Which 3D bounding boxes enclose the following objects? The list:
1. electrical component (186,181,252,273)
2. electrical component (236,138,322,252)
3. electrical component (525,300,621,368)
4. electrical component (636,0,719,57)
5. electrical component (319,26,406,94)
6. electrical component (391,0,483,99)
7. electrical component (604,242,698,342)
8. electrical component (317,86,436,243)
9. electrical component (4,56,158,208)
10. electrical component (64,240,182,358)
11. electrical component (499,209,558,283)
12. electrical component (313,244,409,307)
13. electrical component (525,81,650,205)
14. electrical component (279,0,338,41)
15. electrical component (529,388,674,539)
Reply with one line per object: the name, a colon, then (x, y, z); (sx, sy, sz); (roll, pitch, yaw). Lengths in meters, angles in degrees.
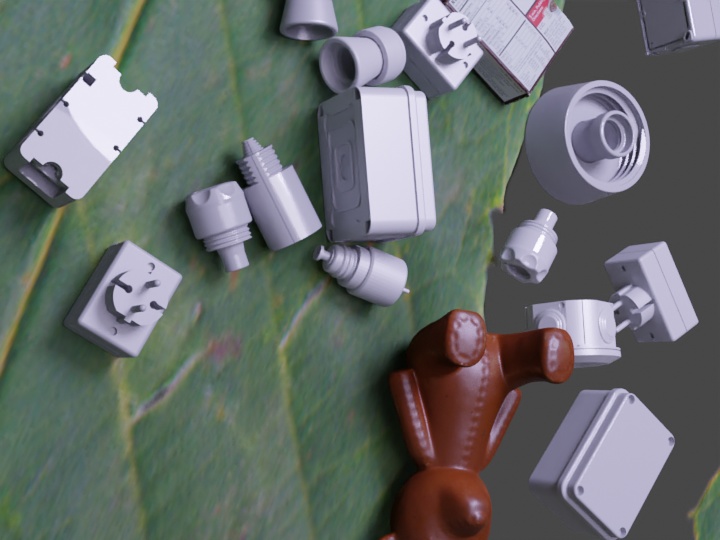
electrical component: (-0.098, -0.030, 0.771); (0.043, 0.043, 0.062); (-22, 98, -30)
electrical component: (-0.065, -0.059, 0.793); (0.043, 0.043, 0.081); (-32, 101, -29)
electrical component: (0.177, 0.055, 0.904); (0.080, 0.080, 0.051); (4, 79, -30)
electrical component: (0.304, -0.256, 1.015); (0.061, 0.062, 0.096); (-12, 91, -30)
electrical component: (0.002, -0.164, 0.837); (0.055, 0.045, 0.045); (-25, 98, -40)
electrical component: (0.068, -0.183, 0.862); (0.065, 0.077, 0.047); (45, 66, -19)
electrical component: (0.250, 0.029, 0.966); (0.076, 0.047, 0.083); (-30, 101, -29)
electrical component: (0.012, -0.079, 0.820); (0.057, 0.078, 0.113); (-3, 87, -28)
electrical component: (-0.187, -0.090, 0.717); (0.050, 0.056, 0.089); (43, 66, -20)
electrical component: (-0.152, 0.019, 0.716); (0.047, 0.077, 0.065); (36, 69, -23)
electrical component: (0.148, -0.023, 0.914); (0.043, 0.043, 0.062); (39, 66, -22)
electrical component: (0.000, 0.000, 0.827); (0.078, 0.040, 0.040); (23, 75, -26)
electrical component: (0.207, -0.114, 0.946); (0.108, 0.060, 0.108); (3, 84, -30)
electrical component: (-0.039, -0.208, 0.821); (0.045, 0.045, 0.055); (3, 84, -30)
electrical component: (0.209, 0.165, 0.925); (0.078, 0.057, 0.113); (44, 66, -19)
